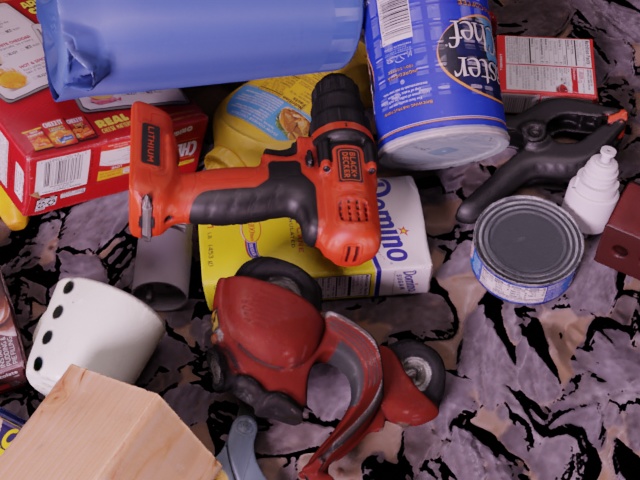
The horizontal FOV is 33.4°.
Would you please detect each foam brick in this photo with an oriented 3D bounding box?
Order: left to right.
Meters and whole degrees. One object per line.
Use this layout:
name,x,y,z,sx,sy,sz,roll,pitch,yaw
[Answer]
foam brick,0.263,0.000,0.832,0.078,0.053,0.051,24,59,18

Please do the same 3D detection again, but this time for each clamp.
clamp,0.175,-0.071,0.892,0.171,0.039,0.120,-7,62,4

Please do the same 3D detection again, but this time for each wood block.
wood block,-0.165,0.192,0.658,0.091,0.090,0.206,10,55,40

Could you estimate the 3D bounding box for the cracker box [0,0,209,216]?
cracker box,-0.221,-0.125,0.893,0.163,0.072,0.214,-19,54,-36

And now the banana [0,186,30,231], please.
banana,-0.301,-0.079,0.908,0.198,0.037,0.069,31,78,22

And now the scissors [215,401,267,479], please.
scissors,-0.040,0.150,0.751,0.096,0.016,0.201,29,50,6

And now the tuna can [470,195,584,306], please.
tuna can,0.162,0.008,0.839,0.086,0.034,0.086,-1,55,1

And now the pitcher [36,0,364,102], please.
pitcher,-0.098,-0.188,0.833,0.242,0.145,0.149,-6,93,-19

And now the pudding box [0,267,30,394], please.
pudding box,-0.273,0.069,0.799,0.090,0.039,0.113,-18,57,-11

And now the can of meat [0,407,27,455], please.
can of meat,-0.234,0.161,0.725,0.084,0.057,0.102,22,58,18

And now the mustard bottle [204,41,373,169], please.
mustard bottle,-0.034,-0.102,0.904,0.096,0.058,0.191,31,61,23

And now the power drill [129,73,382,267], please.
power drill,-0.049,-0.062,0.805,0.187,0.057,0.184,1,49,-7

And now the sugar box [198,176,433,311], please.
sugar box,-0.006,0.001,0.840,0.176,0.048,0.093,-6,55,-2

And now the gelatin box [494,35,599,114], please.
gelatin box,0.199,-0.146,0.949,0.089,0.030,0.073,4,54,3

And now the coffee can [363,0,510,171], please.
coffee can,0.088,-0.135,0.840,0.102,0.103,0.140,-6,80,-3

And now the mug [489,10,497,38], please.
mug,0.108,-0.189,0.954,0.081,0.093,0.117,42,29,20
